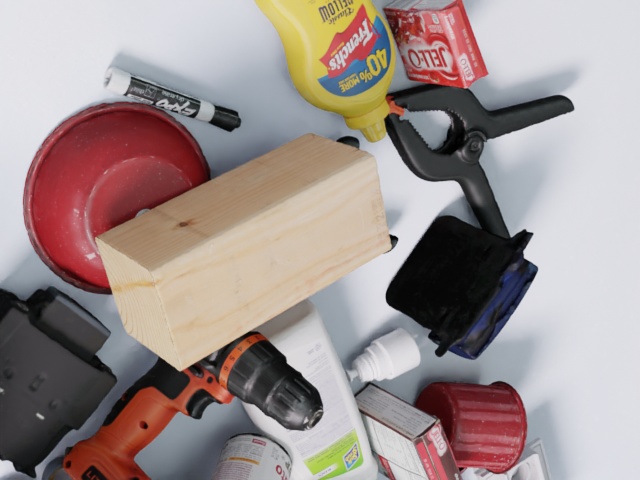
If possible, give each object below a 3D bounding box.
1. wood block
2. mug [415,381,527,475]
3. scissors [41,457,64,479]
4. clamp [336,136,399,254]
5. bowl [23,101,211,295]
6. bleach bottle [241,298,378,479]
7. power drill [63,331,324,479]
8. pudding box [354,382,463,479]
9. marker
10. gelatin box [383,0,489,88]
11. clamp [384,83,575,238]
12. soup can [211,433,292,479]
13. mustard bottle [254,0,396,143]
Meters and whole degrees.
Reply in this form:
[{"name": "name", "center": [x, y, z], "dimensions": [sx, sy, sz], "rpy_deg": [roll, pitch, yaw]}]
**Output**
[{"name": "wood block", "center": [-0.055, 0.002, 0.831], "dimensions": [0.205, 0.091, 0.090], "rpy_deg": [-29, 122, -27]}, {"name": "mug", "center": [0.140, 0.193, 1.062], "dimensions": [0.081, 0.093, 0.117], "rpy_deg": [8, 125, -26]}, {"name": "scissors", "center": [-0.243, 0.281, 0.907], "dimensions": [0.096, 0.016, 0.202], "rpy_deg": [3, 101, -29]}, {"name": "clamp", "center": [-0.006, 0.001, 0.951], "dimensions": [0.171, 0.039, 0.120], "rpy_deg": [-40, 114, -11]}, {"name": "bowl", "center": [-0.150, -0.027, 0.852], "dimensions": [0.161, 0.055, 0.162], "rpy_deg": [-8, 108, -27]}, {"name": "bleach bottle", "center": [-0.011, 0.176, 0.982], "dimensions": [0.102, 0.068, 0.251], "rpy_deg": [-27, 118, -14]}, {"name": "power drill", "center": [-0.107, 0.148, 0.864], "dimensions": [0.187, 0.185, 0.057], "rpy_deg": [-55, 151, 0]}, {"name": "pudding box", "center": [0.081, 0.194, 1.007], "dimensions": [0.039, 0.114, 0.090], "rpy_deg": [-34, 118, -24]}, {"name": "marker", "center": [-0.117, -0.113, 0.868], "dimensions": [0.120, 0.020, 0.020], "rpy_deg": [16, 95, -32]}, {"name": "gelatin box", "center": [0.100, -0.173, 0.931], "dimensions": [0.030, 0.089, 0.073], "rpy_deg": [-33, 117, -19]}, {"name": "clamp", "center": [0.138, -0.081, 1.009], "dimensions": [0.209, 0.036, 0.164], "rpy_deg": [13, 97, -29]}, {"name": "soup can", "center": [-0.068, 0.225, 0.918], "dimensions": [0.068, 0.069, 0.102], "rpy_deg": [61, 29, -27]}, {"name": "mustard bottle", "center": [0.013, -0.167, 0.903], "dimensions": [0.096, 0.058, 0.191], "rpy_deg": [-37, 119, -21]}]
